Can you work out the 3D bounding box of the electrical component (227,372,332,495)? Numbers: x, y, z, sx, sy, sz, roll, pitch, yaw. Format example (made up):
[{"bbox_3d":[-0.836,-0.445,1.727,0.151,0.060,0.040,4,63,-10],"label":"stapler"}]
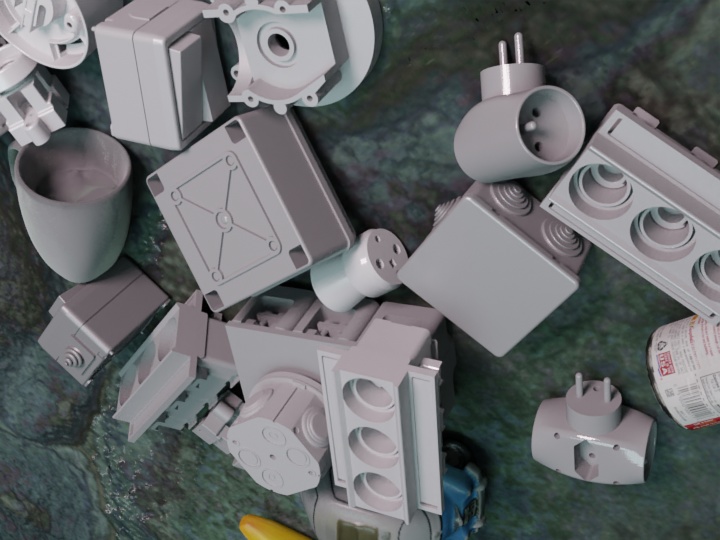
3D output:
[{"bbox_3d":[-0.051,0.117,0.767,0.080,0.051,0.080,15,130,19],"label":"electrical component"}]

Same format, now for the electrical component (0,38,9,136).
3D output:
[{"bbox_3d":[-0.297,-0.120,0.781,0.061,0.096,0.061,-2,123,31],"label":"electrical component"}]

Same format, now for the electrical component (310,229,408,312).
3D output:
[{"bbox_3d":[0.000,0.000,0.741,0.055,0.045,0.045,-26,109,40],"label":"electrical component"}]

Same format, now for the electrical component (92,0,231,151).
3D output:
[{"bbox_3d":[-0.126,-0.123,0.705,0.061,0.061,0.096,14,130,20],"label":"electrical component"}]

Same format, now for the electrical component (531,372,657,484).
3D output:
[{"bbox_3d":[0.159,0.102,0.731,0.077,0.043,0.079,8,127,24],"label":"electrical component"}]

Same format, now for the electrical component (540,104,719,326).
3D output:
[{"bbox_3d":[0.175,-0.035,0.602,0.121,0.063,0.078,35,134,1],"label":"electrical component"}]

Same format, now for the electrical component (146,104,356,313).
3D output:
[{"bbox_3d":[-0.074,-0.041,0.725,0.109,0.056,0.108,-26,92,40],"label":"electrical component"}]

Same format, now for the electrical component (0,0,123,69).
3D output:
[{"bbox_3d":[-0.208,-0.181,0.705,0.099,0.064,0.099,15,130,19],"label":"electrical component"}]

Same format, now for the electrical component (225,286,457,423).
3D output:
[{"bbox_3d":[-0.011,0.068,0.787,0.150,0.061,0.089,8,127,25],"label":"electrical component"}]

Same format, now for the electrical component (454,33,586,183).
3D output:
[{"bbox_3d":[0.088,-0.093,0.612,0.077,0.043,0.079,172,95,-69],"label":"electrical component"}]

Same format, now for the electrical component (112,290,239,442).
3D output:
[{"bbox_3d":[-0.146,0.082,0.868,0.063,0.078,0.121,19,139,-25],"label":"electrical component"}]

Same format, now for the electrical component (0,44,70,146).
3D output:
[{"bbox_3d":[-0.239,-0.127,0.762,0.048,0.066,0.055,-23,129,9],"label":"electrical component"}]

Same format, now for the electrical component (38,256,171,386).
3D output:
[{"bbox_3d":[-0.210,0.041,0.855,0.061,0.096,0.062,44,133,-2],"label":"electrical component"}]

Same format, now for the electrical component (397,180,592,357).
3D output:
[{"bbox_3d":[0.086,-0.006,0.684,0.100,0.048,0.099,38,133,-2],"label":"electrical component"}]

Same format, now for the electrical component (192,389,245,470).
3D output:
[{"bbox_3d":[-0.104,0.134,0.899,0.055,0.048,0.066,39,156,-6],"label":"electrical component"}]

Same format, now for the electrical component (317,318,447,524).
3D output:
[{"bbox_3d":[0.020,0.097,0.704,0.079,0.063,0.121,11,129,22],"label":"electrical component"}]
